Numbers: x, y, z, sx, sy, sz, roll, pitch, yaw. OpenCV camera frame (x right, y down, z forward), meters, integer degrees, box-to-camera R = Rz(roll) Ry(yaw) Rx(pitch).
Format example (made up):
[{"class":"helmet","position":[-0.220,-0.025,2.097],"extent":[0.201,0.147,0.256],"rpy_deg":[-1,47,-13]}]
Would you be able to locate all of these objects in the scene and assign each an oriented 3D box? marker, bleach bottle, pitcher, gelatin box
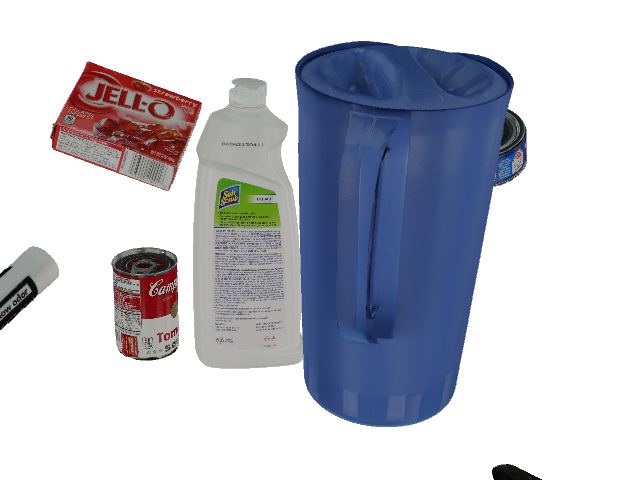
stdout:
[{"class":"marker","position":[-0.157,0.045,0.453],"extent":[0.020,0.020,0.121],"rpy_deg":[0,36,38]},{"class":"bleach bottle","position":[-0.059,-0.014,0.925],"extent":[0.102,0.251,0.068],"rpy_deg":[-2,22,-14]},{"class":"pitcher","position":[0.043,0.003,0.695],"extent":[0.149,0.243,0.145],"rpy_deg":[-13,31,-27]},{"class":"gelatin box","position":[-0.137,-0.083,0.757],"extent":[0.089,0.073,0.030],"rpy_deg":[20,-45,-7]}]

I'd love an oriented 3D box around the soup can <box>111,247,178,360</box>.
[{"class":"soup can","position":[-0.184,0.067,1.128],"extent":[0.068,0.102,0.068],"rpy_deg":[1,23,-1]}]

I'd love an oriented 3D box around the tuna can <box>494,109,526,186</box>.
[{"class":"tuna can","position":[0.140,-0.085,0.945],"extent":[0.086,0.034,0.086],"rpy_deg":[-5,40,4]}]

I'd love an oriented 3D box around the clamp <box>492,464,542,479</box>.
[{"class":"clamp","position":[0.218,0.243,0.830],"extent":[0.210,0.036,0.164],"rpy_deg":[0,33,26]}]
